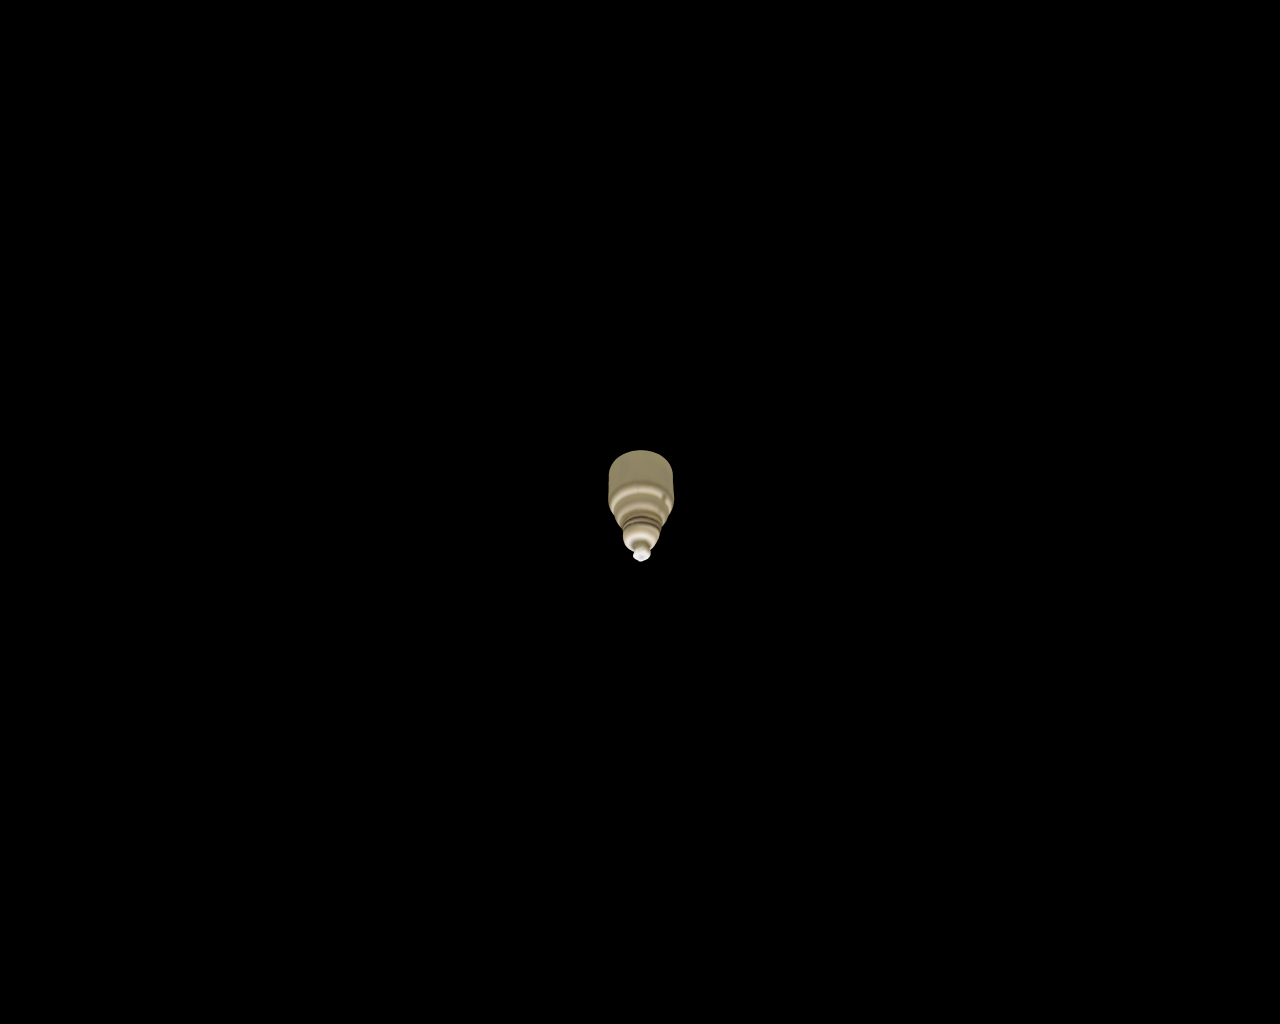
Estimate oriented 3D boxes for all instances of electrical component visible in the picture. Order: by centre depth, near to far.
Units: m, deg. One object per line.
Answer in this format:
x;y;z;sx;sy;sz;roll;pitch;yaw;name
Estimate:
0.001;-0.003;0.650;0.040;0.078;0.040;0;-43;0;electrical component
